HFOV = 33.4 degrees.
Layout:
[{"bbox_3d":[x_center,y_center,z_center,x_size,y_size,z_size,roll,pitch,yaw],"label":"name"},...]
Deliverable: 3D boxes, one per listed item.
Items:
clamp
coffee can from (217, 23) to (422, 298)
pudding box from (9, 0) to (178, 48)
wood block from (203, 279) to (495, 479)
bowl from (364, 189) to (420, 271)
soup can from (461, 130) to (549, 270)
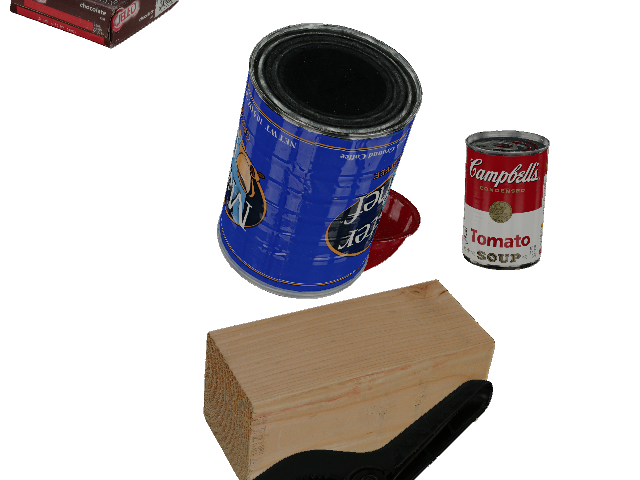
[{"bbox_3d":[0.034,0.149,0.639,0.210,0.036,0.164,-7,30,0],"label":"clamp"},{"bbox_3d":[-0.004,-0.047,0.661,0.102,0.103,0.140,0,-43,-16],"label":"coffee can"},{"bbox_3d":[-0.170,-0.195,0.821,0.090,0.039,0.113,22,35,11],"label":"pudding box"},{"bbox_3d":[0.020,0.109,0.840,0.205,0.090,0.091,-11,37,-25],"label":"wood block"},{"bbox_3d":[0.012,-0.012,1.030,0.162,0.055,0.162,8,25,-4],"label":"bowl"},{"bbox_3d":[0.152,-0.034,0.888,0.068,0.102,0.068,0,21,0],"label":"soup can"}]
